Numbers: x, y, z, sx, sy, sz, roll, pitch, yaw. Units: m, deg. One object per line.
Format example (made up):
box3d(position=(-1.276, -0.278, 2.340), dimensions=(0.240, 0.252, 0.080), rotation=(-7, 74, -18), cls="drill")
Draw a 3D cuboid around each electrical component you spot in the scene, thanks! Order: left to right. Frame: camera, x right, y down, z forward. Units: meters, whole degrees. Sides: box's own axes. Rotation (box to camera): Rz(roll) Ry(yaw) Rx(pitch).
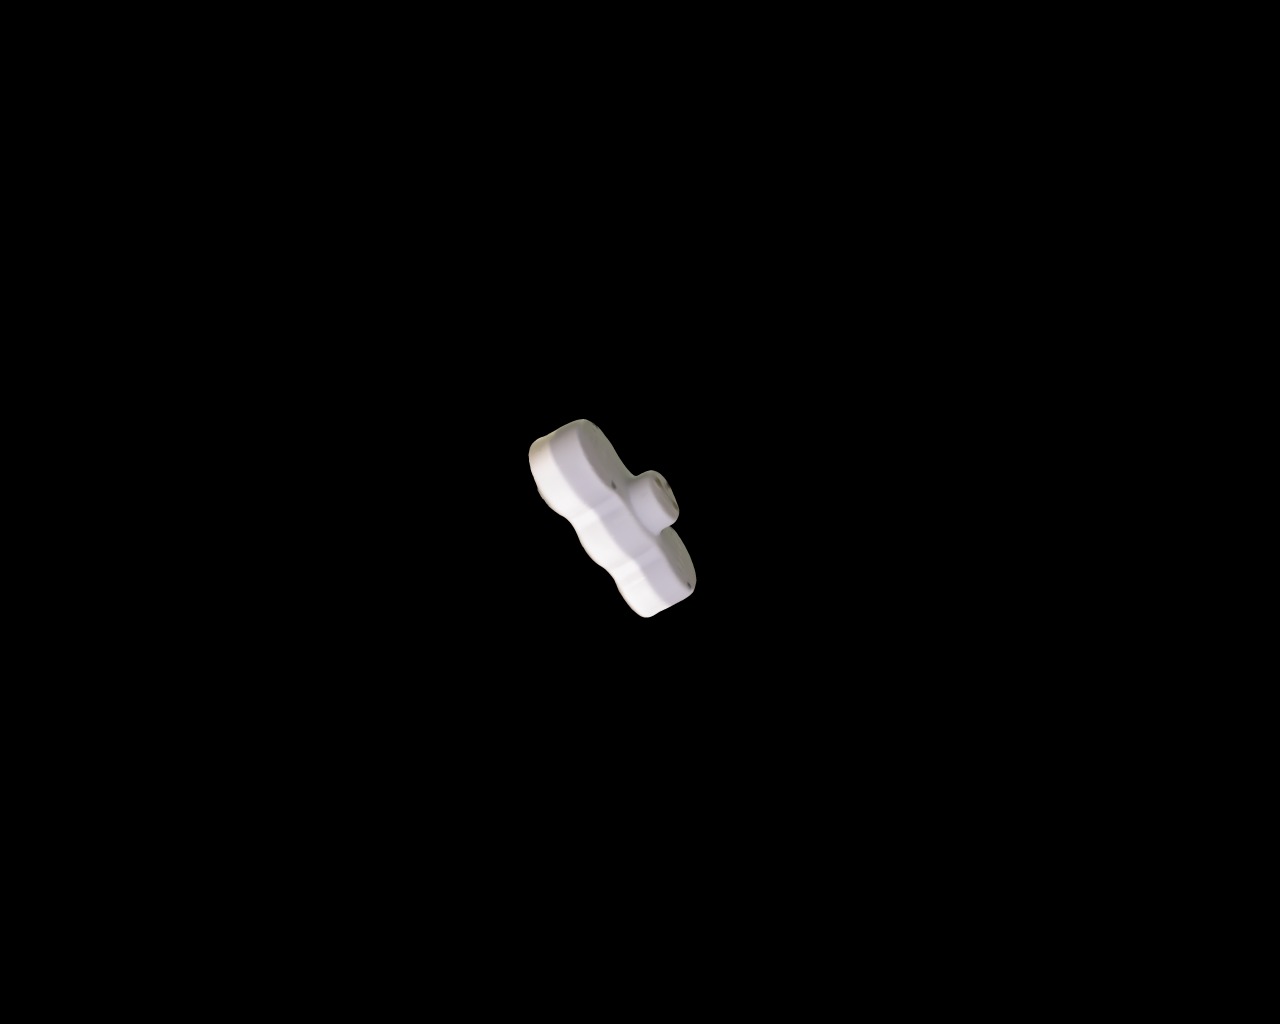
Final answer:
box3d(position=(0.001, -0.003, 0.650), dimensions=(0.073, 0.138, 0.052), rotation=(-28, 28, 16), cls="electrical component")
